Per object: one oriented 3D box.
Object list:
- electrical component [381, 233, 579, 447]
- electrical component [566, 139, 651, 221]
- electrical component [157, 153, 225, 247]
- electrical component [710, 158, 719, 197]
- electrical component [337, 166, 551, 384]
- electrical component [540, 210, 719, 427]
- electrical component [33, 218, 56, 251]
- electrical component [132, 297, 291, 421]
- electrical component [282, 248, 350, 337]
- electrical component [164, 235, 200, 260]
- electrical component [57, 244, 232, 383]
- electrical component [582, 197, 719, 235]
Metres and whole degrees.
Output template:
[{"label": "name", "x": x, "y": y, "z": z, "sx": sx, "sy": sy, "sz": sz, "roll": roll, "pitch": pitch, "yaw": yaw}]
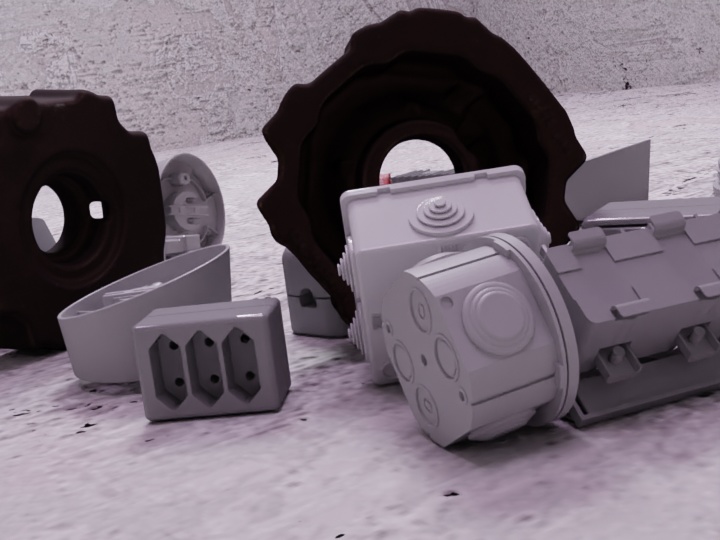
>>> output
[{"label": "electrical component", "x": 0.047, "y": 0.029, "z": 0.432, "sx": 0.051, "sy": 0.080, "sz": 0.080, "roll": -17, "pitch": 13, "yaw": -21}, {"label": "electrical component", "x": 0.201, "y": -0.076, "z": 0.922, "sx": 0.099, "sy": 0.064, "sz": 0.099, "roll": -7, "pitch": 11, "yaw": 1}, {"label": "electrical component", "x": -0.160, "y": -0.050, "z": 0.944, "sx": 0.064, "sy": 0.099, "sz": 0.099, "roll": -7, "pitch": 8, "yaw": 40}, {"label": "electrical component", "x": 0.259, "y": -0.051, "z": 0.732, "sx": 0.040, "sy": 0.078, "sz": 0.040, "roll": -14, "pitch": 23, "yaw": 6}, {"label": "electrical component", "x": 0.041, "y": 0.005, "z": 0.515, "sx": 0.100, "sy": 0.099, "sz": 0.048, "roll": -9, "pitch": 38, "yaw": -1}, {"label": "electrical component", "x": 0.132, "y": 0.013, "z": 0.464, "sx": 0.121, "sy": 0.063, "sz": 0.078, "roll": -11, "pitch": 52, "yaw": -21}, {"label": "electrical component", "x": -0.265, "y": -0.002, "z": 0.762, "sx": 0.108, "sy": 0.060, "sz": 0.108, "roll": -23, "pitch": -3, "yaw": -1}, {"label": "electrical component", "x": -0.069, "y": 0.039, "z": 0.539, "sx": 0.066, "sy": 0.047, "sz": 0.076, "roll": -6, "pitch": 11, "yaw": 7}, {"label": "electrical component", "x": 0.000, "y": 0.000, "z": 0.667, "sx": 0.054, "sy": 0.059, "sz": 0.095, "roll": 3, "pitch": 15, "yaw": 43}, {"label": "electrical component", "x": -0.162, "y": -0.007, "z": 0.857, "sx": 0.066, "sy": 0.048, "sz": 0.055, "roll": -1, "pitch": 5, "yaw": 33}, {"label": "electrical component", "x": -0.118, "y": 0.025, "z": 0.602, "sx": 0.099, "sy": 0.064, "sz": 0.099, "roll": -7, "pitch": 11, "yaw": 1}, {"label": "electrical component", "x": 0.157, "y": -0.003, "z": 0.568, "sx": 0.096, "sy": 0.061, "sz": 0.061, "roll": -2, "pitch": 12, "yaw": 28}]
